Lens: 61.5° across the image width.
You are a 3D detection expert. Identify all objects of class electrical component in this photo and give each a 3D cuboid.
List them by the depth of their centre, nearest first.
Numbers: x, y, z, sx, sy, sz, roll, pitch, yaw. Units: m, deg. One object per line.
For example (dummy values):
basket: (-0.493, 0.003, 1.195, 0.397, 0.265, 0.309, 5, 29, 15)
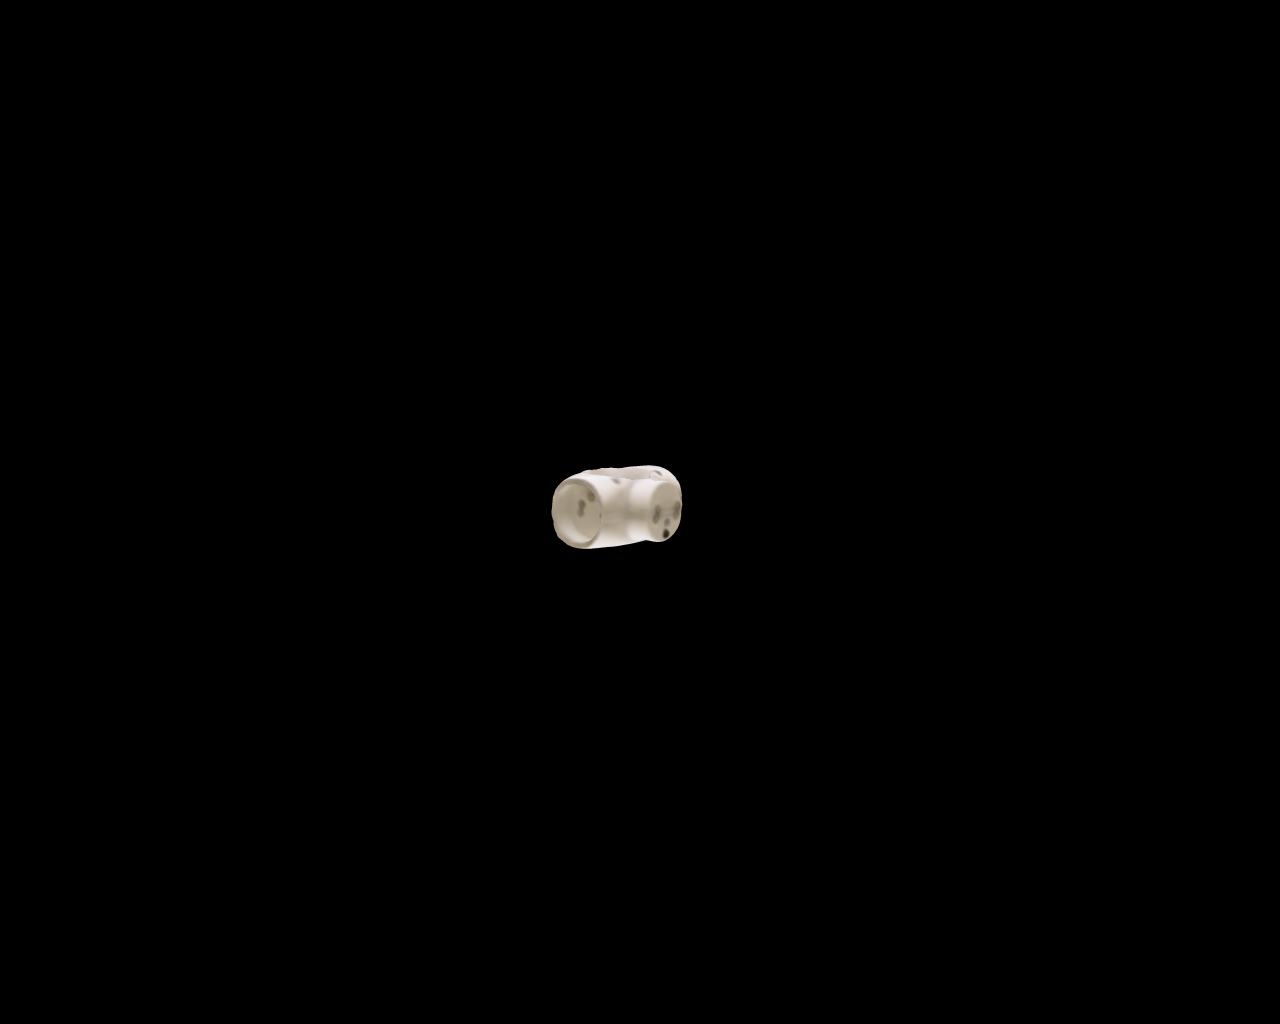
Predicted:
electrical component: (0.001, -0.003, 0.650, 0.079, 0.044, 0.077, 7, 12, 39)
